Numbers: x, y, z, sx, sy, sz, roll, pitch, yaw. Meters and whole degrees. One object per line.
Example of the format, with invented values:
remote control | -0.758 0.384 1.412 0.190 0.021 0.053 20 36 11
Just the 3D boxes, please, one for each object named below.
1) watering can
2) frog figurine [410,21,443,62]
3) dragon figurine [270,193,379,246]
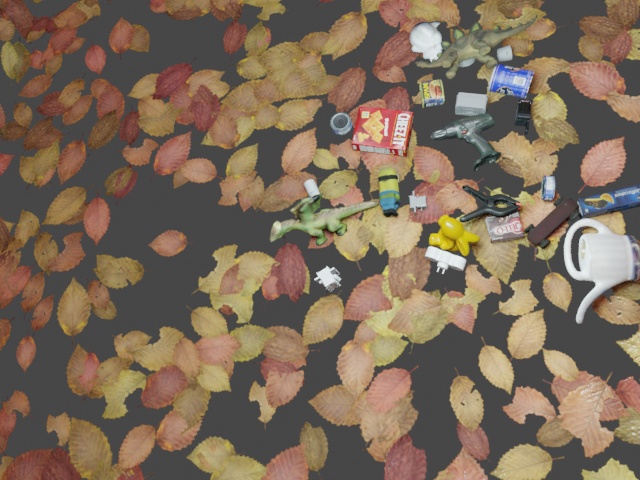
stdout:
watering can | 0.906 0.098 1.649 0.224 0.102 0.353 0 72 12
frog figurine | 0.422 -0.776 2.038 0.136 0.122 0.161 -12 78 44
dragon figurine | 0.006 -0.093 1.850 0.409 0.239 0.124 -28 65 6
